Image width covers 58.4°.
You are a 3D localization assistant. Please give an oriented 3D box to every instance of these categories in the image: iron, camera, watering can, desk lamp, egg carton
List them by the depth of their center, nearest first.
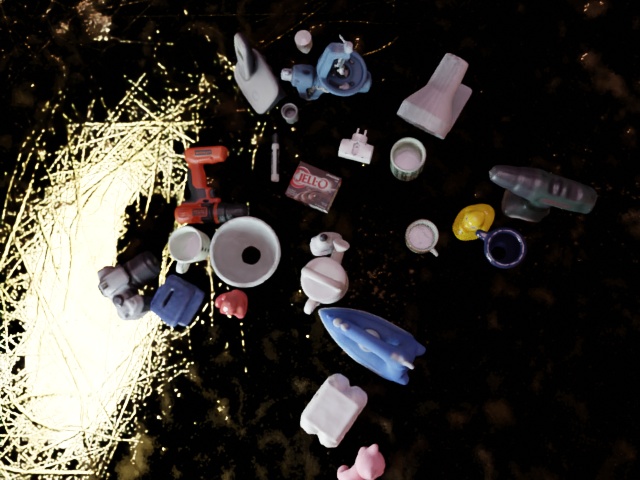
[{"bbox_3d":[0.103,0.220,1.272,0.258,0.141,0.119,28,85,8],"label":"iron"},{"bbox_3d":[0.010,0.080,1.273,0.101,0.194,0.173,5,82,6],"label":"watering can"},{"bbox_3d":[0.030,0.383,1.292,0.107,0.069,0.150,34,86,9],"label":"egg carton"},{"bbox_3d":[0.265,-0.316,1.296,0.118,0.213,0.203,30,86,9],"label":"desk lamp"},{"bbox_3d":[-0.440,0.100,1.356,0.137,0.101,0.143,-35,81,-1],"label":"camera"}]

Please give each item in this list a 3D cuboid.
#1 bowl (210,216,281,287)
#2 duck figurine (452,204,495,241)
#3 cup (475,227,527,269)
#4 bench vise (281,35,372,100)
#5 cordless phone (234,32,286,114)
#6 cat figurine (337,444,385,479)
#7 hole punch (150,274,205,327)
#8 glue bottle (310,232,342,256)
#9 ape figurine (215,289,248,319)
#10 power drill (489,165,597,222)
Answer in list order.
[{"bbox_3d":[-0.171,0.031,1.356,0.167,0.075,0.167,-1,82,5],"label":"bowl"},{"bbox_3d":[0.357,-0.046,1.315,0.104,0.086,0.077,-35,80,0],"label":"duck figurine"},{"bbox_3d":[0.399,0.016,1.298,0.117,0.095,0.092,31,86,9],"label":"cup"},{"bbox_3d":[0.016,-0.387,1.325,0.207,0.220,0.121,-19,81,2],"label":"bench vise"},{"bbox_3d":[-0.156,-0.398,1.359,0.094,0.185,0.147,-35,80,0],"label":"cordless phone"},{"bbox_3d":[0.095,0.502,1.245,0.067,0.118,0.128,44,88,9],"label":"cat figurine"},{"bbox_3d":[-0.343,0.144,1.347,0.101,0.091,0.109,29,85,8],"label":"hole punch"},{"bbox_3d":[0.012,0.005,1.294,0.078,0.173,0.037,-16,81,3],"label":"glue bottle"},{"bbox_3d":[-0.206,0.151,1.333,0.076,0.092,0.077,-44,81,-2],"label":"ape figurine"},{"bbox_3d":[0.466,-0.100,1.251,0.229,0.208,0.076,12,83,7],"label":"power drill"}]
